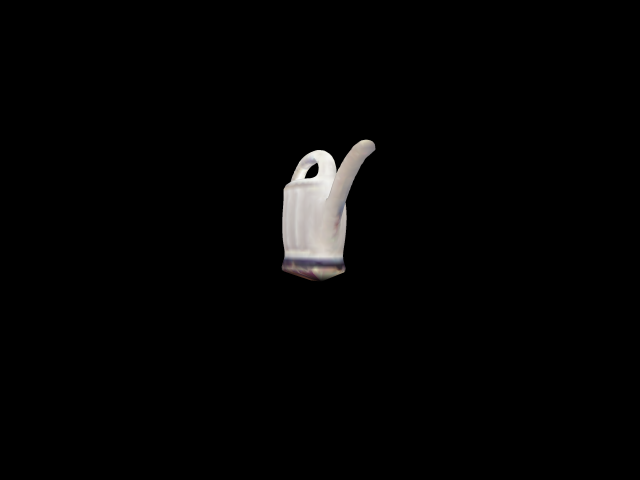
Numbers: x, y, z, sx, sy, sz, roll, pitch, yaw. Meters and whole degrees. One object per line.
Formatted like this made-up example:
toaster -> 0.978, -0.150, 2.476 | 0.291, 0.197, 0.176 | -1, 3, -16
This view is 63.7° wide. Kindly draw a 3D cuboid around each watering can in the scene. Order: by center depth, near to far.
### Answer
watering can -> 0.003, -0.043, 0.850 | 0.104, 0.225, 0.347 | 1, -2, -19
